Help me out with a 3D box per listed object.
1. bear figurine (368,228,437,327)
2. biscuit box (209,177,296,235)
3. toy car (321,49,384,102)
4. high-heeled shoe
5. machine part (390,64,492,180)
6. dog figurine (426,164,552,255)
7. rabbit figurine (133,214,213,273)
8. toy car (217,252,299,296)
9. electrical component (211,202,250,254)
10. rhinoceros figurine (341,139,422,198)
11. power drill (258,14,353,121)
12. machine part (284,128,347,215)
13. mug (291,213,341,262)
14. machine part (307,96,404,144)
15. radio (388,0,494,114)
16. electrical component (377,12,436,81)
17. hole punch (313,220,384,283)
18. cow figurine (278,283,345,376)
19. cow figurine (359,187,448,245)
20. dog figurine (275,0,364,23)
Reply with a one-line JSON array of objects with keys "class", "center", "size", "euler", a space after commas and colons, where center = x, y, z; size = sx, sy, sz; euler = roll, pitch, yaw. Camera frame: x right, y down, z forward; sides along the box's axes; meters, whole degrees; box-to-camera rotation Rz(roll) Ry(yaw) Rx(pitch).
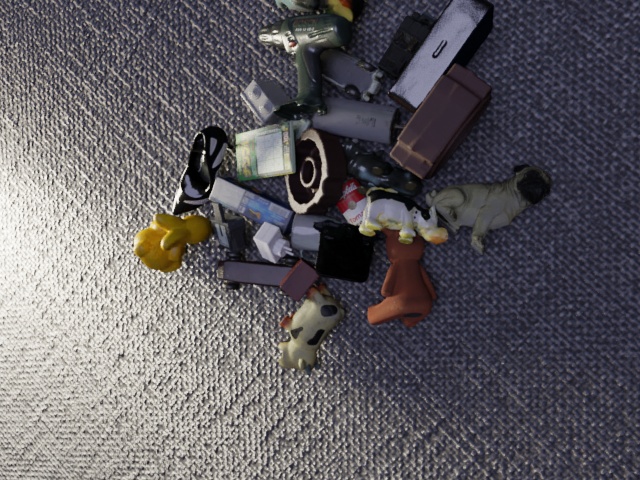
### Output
[{"class": "bear figurine", "center": [0.163, 0.066, 1.095], "size": [0.132, 0.120, 0.196], "euler": [132, 137, -56]}, {"class": "biscuit box", "center": [-0.143, -0.078, 1.201], "size": [0.203, 0.063, 0.059], "euler": [25, 101, 15]}, {"class": "toy car", "center": [0.040, -0.357, 1.120], "size": [0.202, 0.056, 0.073], "euler": [34, 105, 17]}, {"class": "high-heeled shoe", "center": [-0.282, -0.146, 1.199], "size": [0.086, 0.145, 0.248], "euler": [42, 103, 12]}, {"class": "machine part", "center": [0.227, -0.210, 0.995], "size": [0.087, 0.201, 0.201], "euler": [37, 104, 10]}, {"class": "dog figurine", "center": [0.324, -0.091, 1.038], "size": [0.172, 0.121, 0.190], "euler": [42, 91, 8]}, {"class": "rabbit figurine", "center": [-0.336, -0.013, 1.238], "size": [0.173, 0.162, 0.122], "euler": [-21, 75, 1]}, {"class": "toy car", "center": [-0.135, 0.075, 1.214], "size": [0.202, 0.053, 0.089], "euler": [4, 91, 14]}, {"class": "electrical component", "center": [-0.206, -0.033, 1.201], "size": [0.075, 0.048, 0.119], "euler": [11, 119, 45]}, {"class": "rhinoceros figurine", "center": [0.119, -0.140, 1.088], "size": [0.190, 0.112, 0.073], "euler": [27, 130, 2]}, {"class": "power drill", "center": [-0.043, -0.350, 1.085], "size": [0.232, 0.086, 0.207], "euler": [2, 80, 37]}, {"class": "machine part", "center": [-0.011, -0.139, 1.110], "size": [0.179, 0.056, 0.179], "euler": [1, 91, 57]}, {"class": "mug", "center": [-0.002, -0.003, 1.153], "size": [0.107, 0.081, 0.109], "euler": [6, 105, 13]}, {"class": "machine part", "center": [0.074, -0.247, 1.108], "size": [0.243, 0.079, 0.079], "euler": [15, 98, 17]}, {"class": "radio", "center": [0.232, -0.343, 1.021], "size": [0.073, 0.131, 0.229], "euler": [40, 105, 12]}, {"class": "electrical component", "center": [0.177, -0.372, 1.046], "size": [0.058, 0.115, 0.134], "euler": [37, 106, 10]}, {"class": "hole punch", "center": [0.051, 0.024, 1.089], "size": [0.142, 0.092, 0.115], "euler": [10, 85, 6]}, {"class": "cow figurine", "center": [-0.022, 0.205, 1.173], "size": [0.127, 0.085, 0.195], "euler": [44, 104, 17]}, {"class": "cow figurine", "center": [0.166, -0.045, 1.033], "size": [0.167, 0.068, 0.098], "euler": [11, 73, -3]}, {"class": "dog figurine", "center": [-0.011, -0.511, 1.072], "size": [0.219, 0.191, 0.108], "euler": [31, 97, 30]}]
